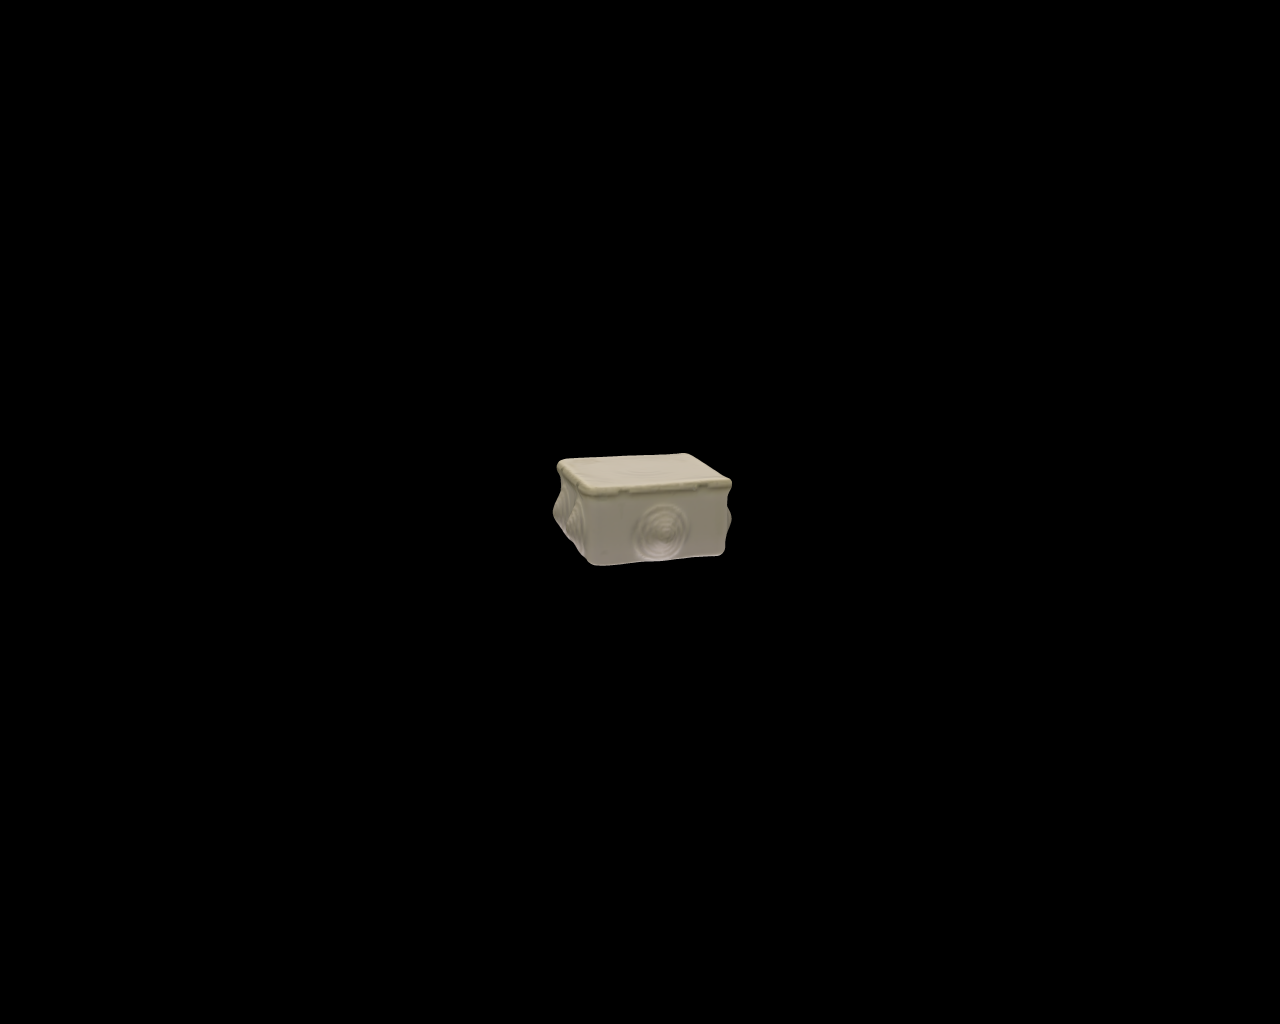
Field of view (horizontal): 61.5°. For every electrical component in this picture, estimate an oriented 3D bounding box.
[{"bbox_3d":[0.001,-0.003,0.650,0.100,0.048,0.100,-4,15,-15],"label":"electrical component"}]
